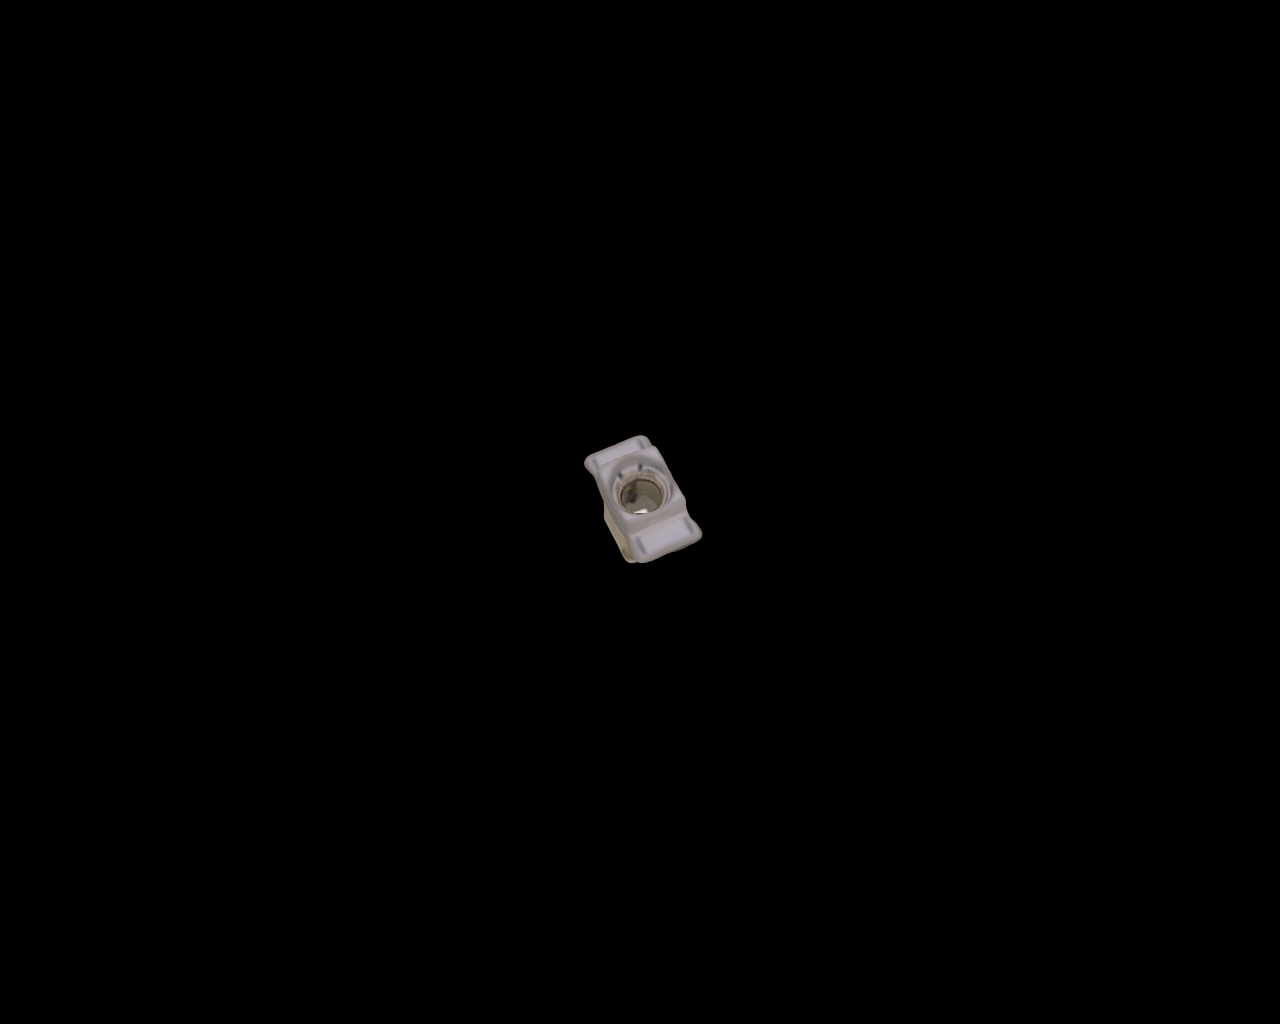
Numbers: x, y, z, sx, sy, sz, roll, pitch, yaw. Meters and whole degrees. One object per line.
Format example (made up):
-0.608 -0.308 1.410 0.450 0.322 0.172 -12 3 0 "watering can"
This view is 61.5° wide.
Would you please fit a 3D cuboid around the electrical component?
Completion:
0.001 -0.003 0.650 0.042 0.081 0.063 -21 -28 -12 "electrical component"
